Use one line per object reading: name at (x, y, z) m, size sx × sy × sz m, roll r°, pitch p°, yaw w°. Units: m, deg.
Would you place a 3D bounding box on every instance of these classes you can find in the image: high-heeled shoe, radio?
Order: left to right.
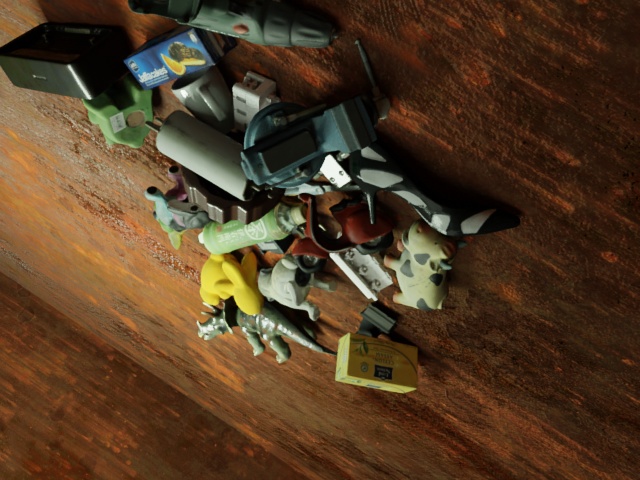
radio at (-0.449, -0.321, 0.949) m, size 0.230 × 0.131 × 0.073 m, roll 17°, pitch 143°, yaw 27°
high-heeled shoe at (0.165, -0.086, 0.787) m, size 0.249 × 0.086 × 0.145 m, roll 3°, pitch 108°, yaw 16°

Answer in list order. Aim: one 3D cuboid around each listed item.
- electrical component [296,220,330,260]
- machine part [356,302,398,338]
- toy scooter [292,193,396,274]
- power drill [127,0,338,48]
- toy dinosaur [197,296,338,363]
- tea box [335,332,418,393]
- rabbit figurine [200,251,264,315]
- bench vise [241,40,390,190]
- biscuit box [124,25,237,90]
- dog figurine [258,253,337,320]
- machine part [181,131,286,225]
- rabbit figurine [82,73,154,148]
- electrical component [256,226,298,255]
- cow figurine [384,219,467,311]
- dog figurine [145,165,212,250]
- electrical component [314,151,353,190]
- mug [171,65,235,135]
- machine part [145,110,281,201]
electrical component at (-0.003, -0.004, 1.045) m, size 0.102 × 0.045 × 0.078 m, roll 52°, pitch 173°, yaw -24°
machine part at (0.120, 0.187, 1.184) m, size 0.084 × 0.039 × 0.138 m, roll 29°, pitch 146°, yaw 3°
toy scooter at (0.030, -0.029, 0.911) m, size 0.184 × 0.075 × 0.135 m, roll -18°, pitch 95°, yaw 6°
power drill at (-0.112, -0.286, 0.649) m, size 0.232 × 0.207 × 0.085 m, roll 20°, pitch 113°, yaw 19°
toy dinosaur at (-0.140, 0.208, 1.385) m, size 0.405 × 0.131 × 0.192 m, roll -5°, pitch 131°, yaw 37°
tea box at (0.126, 0.270, 1.178) m, size 0.169 × 0.098 × 0.068 m, roll 13°, pitch 152°, yaw -17°
rabbit figurine at (-0.192, 0.100, 1.280) m, size 0.173 × 0.122 × 0.162 m, roll 41°, pitch 131°, yaw 30°
bench vise at (-0.019, -0.156, 0.773) m, size 0.128 × 0.223 × 0.241 m, roll 53°, pitch 174°, yaw -19°
biscuit box at (-0.226, -0.295, 0.849) m, size 0.203 × 0.059 × 0.062 m, roll 0°, pitch 134°, yaw 42°
dog figurine at (-0.084, 0.078, 1.154) m, size 0.191 × 0.121 × 0.172 m, roll 11°, pitch 136°, yaw 39°
machine part at (-0.143, -0.108, 0.914) m, size 0.179 × 0.179 × 0.056 m, roll 29°, pitch 150°, yaw 9°
rabbit figurine at (-0.392, -0.263, 1.025) m, size 0.170 × 0.121 × 0.159 m, roll 41°, pitch 159°, yaw 24°
electrical component at (-0.090, -0.010, 1.110) m, size 0.119 × 0.048 × 0.074 m, roll 0°, pitch 134°, yaw 44°
cow figurine at (0.179, 0.045, 0.904) m, size 0.127 × 0.085 × 0.194 m, roll 19°, pitch 142°, yaw 33°
dog figurine at (-0.291, -0.053, 1.186) m, size 0.192 × 0.108 × 0.219 m, roll 25°, pitch 151°, yaw 11°
electrical component at (0.029, -0.113, 0.879) m, size 0.063 × 0.021 × 0.094 m, roll 50°, pitch 135°, yaw -11°
mug at (-0.173, -0.221, 0.870) m, size 0.107 × 0.081 × 0.110 m, roll 55°, pitch 172°, yaw -37°
machine part at (-0.168, -0.133, 0.848) m, size 0.243 × 0.079 × 0.079 m, roll 29°, pitch 147°, yaw 9°
